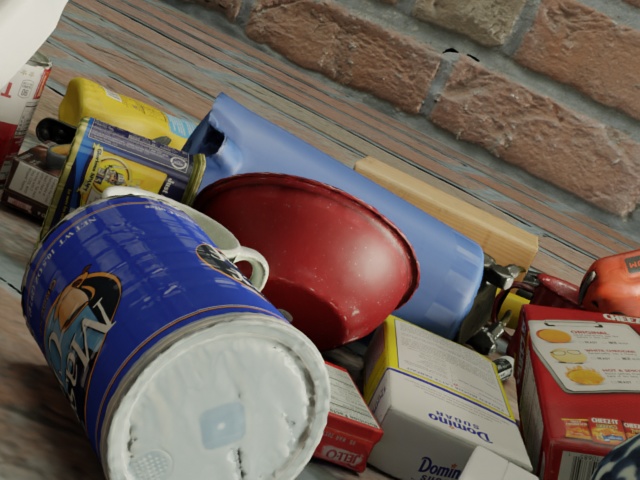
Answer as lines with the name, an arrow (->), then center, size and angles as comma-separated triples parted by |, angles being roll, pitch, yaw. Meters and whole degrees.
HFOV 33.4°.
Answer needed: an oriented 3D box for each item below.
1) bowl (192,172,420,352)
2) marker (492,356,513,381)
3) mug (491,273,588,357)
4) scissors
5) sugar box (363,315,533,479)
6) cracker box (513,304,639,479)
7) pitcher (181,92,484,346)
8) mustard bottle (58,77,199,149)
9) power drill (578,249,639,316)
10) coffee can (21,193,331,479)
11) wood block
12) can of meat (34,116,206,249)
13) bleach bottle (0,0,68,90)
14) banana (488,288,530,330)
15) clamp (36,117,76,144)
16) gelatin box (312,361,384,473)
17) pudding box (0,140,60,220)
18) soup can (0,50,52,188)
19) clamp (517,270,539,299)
bowl -> -0.018, 0.028, 0.703 | 0.162, 0.162, 0.055 | 23, 57, -7
marker -> 0.134, 0.109, 0.858 | 0.020, 0.020, 0.121 | 30, 13, 22
mug -> 0.212, 0.082, 0.975 | 0.117, 0.081, 0.093 | 27, 12, 8
scissors -> -0.157, -0.069, 0.816 | 0.096, 0.016, 0.202 | 5, 12, -12
sugar box -> 0.075, 0.108, 0.687 | 0.093, 0.048, 0.176 | 24, 16, -2
cracker box -> 0.218, 0.121, 0.707 | 0.164, 0.072, 0.213 | 7, 19, 4
pitcher -> -0.005, 0.001, 0.825 | 0.242, 0.145, 0.149 | 27, 24, -6
mustard bottle -> -0.166, -0.105, 1.088 | 0.191, 0.058, 0.096 | 18, 14, -27
power drill -> 0.307, 0.090, 0.864 | 0.184, 0.057, 0.188 | -11, 54, -11
coffee can -> -0.072, 0.051, 0.498 | 0.102, 0.103, 0.140 | 16, 15, -35
wood block -> 0.118, -0.003, 1.136 | 0.206, 0.091, 0.090 | 26, 13, 6
can of meat -> -0.132, -0.021, 0.697 | 0.084, 0.102, 0.057 | 20, 14, -13
bleach bottle -> -0.228, -0.143, 0.713 | 0.103, 0.250, 0.068 | 30, -27, 25
banana -> 0.146, 0.053, 1.058 | 0.198, 0.037, 0.069 | 24, -3, 2
clamp -> -0.172, -0.067, 0.965 | 0.120, 0.039, 0.171 | 41, 15, 35
gelatin box -> -0.011, 0.093, 0.616 | 0.073, 0.030, 0.089 | 22, 12, -19
pudding box -> -0.182, -0.036, 0.806 | 0.090, 0.039, 0.113 | 24, 12, -6
soup can -> -0.247, -0.098, 0.791 | 0.068, 0.102, 0.068 | 24, 12, -6
clamp -> 0.201, 0.044, 1.227 | 0.210, 0.036, 0.164 | 21, 13, -7
